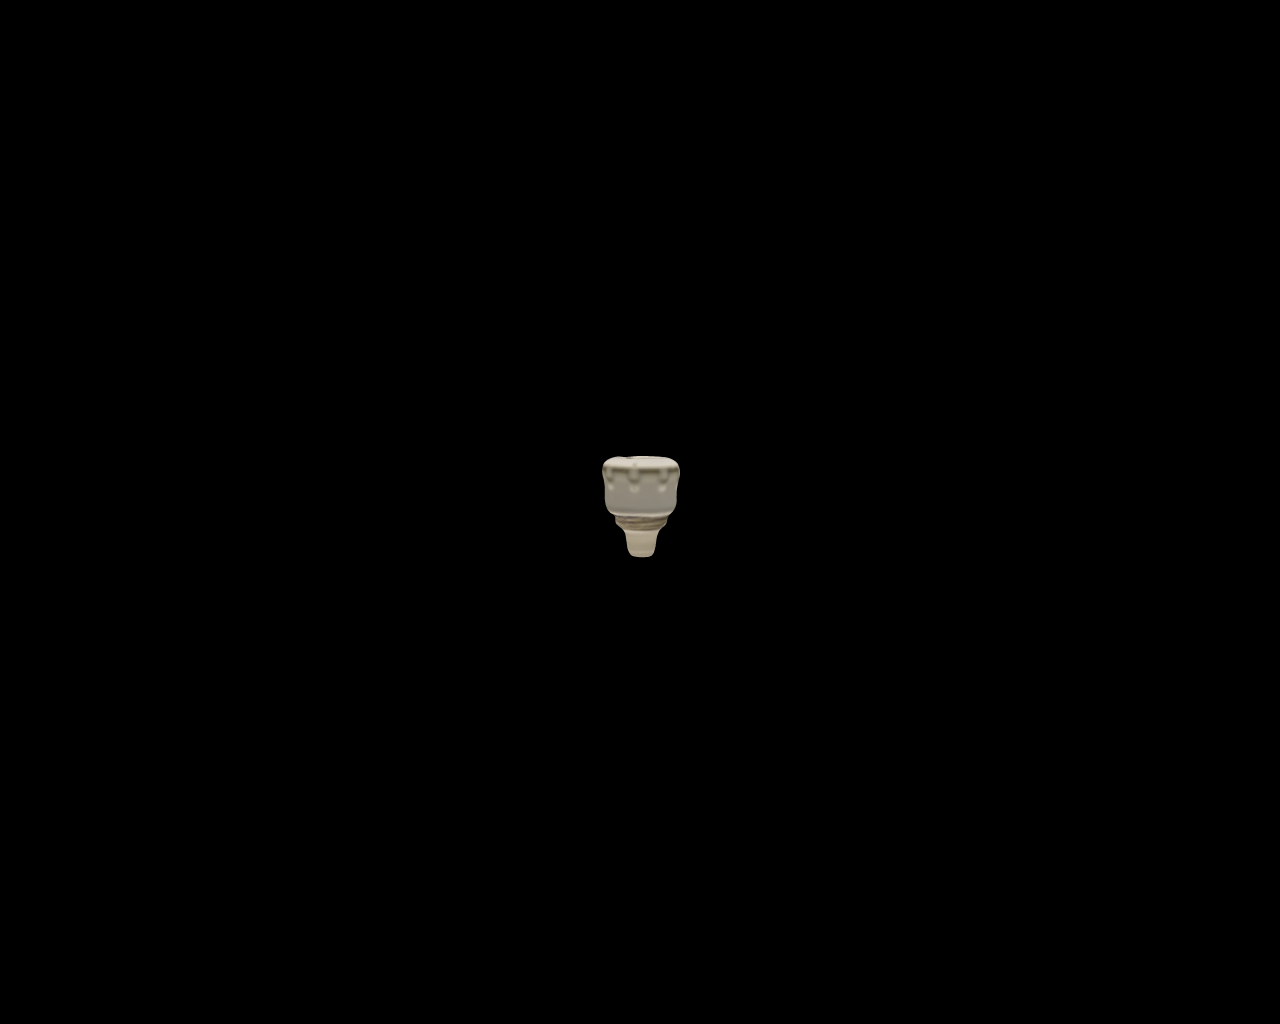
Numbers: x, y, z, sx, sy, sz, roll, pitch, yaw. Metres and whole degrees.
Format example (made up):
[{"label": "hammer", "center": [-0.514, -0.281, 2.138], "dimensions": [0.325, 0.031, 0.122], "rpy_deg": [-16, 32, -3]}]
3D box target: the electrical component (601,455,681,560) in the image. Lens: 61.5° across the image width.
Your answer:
[{"label": "electrical component", "center": [0.001, -0.003, 0.650], "dimensions": [0.048, 0.062, 0.048], "rpy_deg": [0, 7, 0]}]
